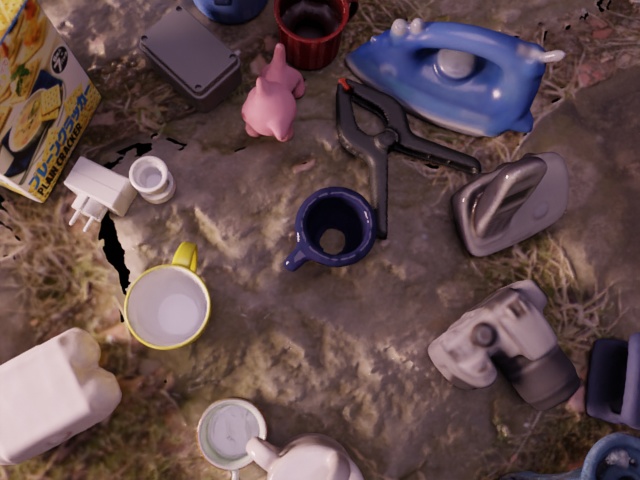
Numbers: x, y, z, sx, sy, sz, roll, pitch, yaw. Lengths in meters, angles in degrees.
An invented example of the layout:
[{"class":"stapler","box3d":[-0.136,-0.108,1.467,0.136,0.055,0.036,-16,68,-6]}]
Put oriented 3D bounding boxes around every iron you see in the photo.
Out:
[{"class":"iron","box3d":[0.161,-0.222,0.706,0.258,0.141,0.119,15,77,0]}]

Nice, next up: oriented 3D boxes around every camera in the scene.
[{"class":"camera","box3d":[0.221,0.132,0.651,0.143,0.101,0.137,-35,82,-10]}]

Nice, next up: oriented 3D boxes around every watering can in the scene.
[{"class":"watering can","box3d":[0.003,0.253,0.560,0.173,0.194,0.101,15,77,0]}]

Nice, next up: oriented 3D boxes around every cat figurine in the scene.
[{"class":"cat figurine","box3d":[-0.057,-0.174,0.692,0.067,0.117,0.128,10,77,-1]}]

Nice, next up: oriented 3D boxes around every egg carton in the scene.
[{"class":"egg carton","box3d":[-0.299,0.171,0.622,0.150,0.069,0.107,-29,81,-10]}]

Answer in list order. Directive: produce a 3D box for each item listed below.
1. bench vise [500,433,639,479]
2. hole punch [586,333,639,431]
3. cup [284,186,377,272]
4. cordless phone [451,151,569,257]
[{"class":"bench vise","box3d":[0.285,0.276,0.561,0.207,0.219,0.121,-31,81,-10]},{"class":"hole punch","box3d":[0.376,0.164,0.659,0.101,0.091,0.109,13,77,-1]},{"class":"cup","box3d":[0.006,0.002,0.668,0.118,0.095,0.091,-41,83,-11]},{"class":"cordless phone","box3d":[0.235,-0.056,0.651,0.148,0.185,0.094,-26,80,-9]}]
